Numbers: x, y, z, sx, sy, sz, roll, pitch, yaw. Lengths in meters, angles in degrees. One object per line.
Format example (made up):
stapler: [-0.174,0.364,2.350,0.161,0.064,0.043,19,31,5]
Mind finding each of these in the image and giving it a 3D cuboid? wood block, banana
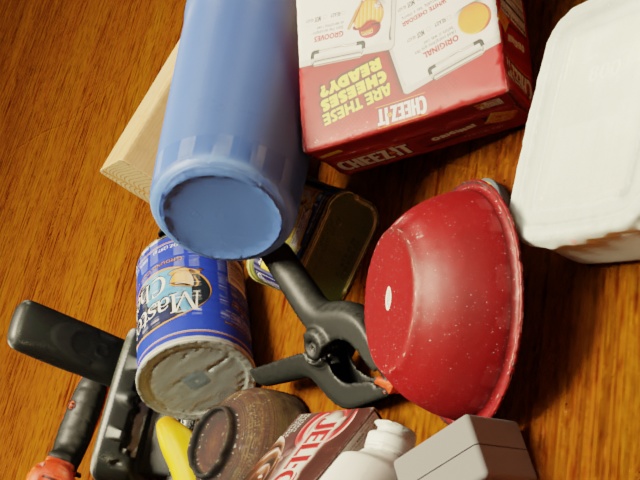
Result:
wood block: [-0.134,-0.140,1.131,0.206,0.090,0.090,-63,20,-17]
banana: [-0.112,0.227,0.874,0.197,0.069,0.037,-88,4,-45]

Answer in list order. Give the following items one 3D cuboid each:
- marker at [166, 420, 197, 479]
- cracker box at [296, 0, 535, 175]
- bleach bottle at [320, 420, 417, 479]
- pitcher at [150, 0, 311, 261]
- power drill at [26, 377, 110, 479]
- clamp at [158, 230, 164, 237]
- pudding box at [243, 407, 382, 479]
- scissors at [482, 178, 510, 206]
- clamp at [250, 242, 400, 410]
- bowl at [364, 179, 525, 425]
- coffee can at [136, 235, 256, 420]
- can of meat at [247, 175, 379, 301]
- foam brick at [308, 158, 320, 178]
marker: [-0.121,0.181,0.969,0.020,0.020,0.121,-20,51,52]
cracker box: [0.066,-0.173,0.797,0.164,0.072,0.213,-14,69,30]
bleach bottle: [0.014,0.234,0.645,0.068,0.102,0.250,-6,56,47]
pitcher: [-0.060,-0.096,0.852,0.145,0.149,0.242,-28,37,32]
power drill: [-0.245,0.200,1.088,0.185,0.057,0.187,120,168,-64]
clamp: [-0.100,-0.030,1.080,0.210,0.036,0.164,-49,29,23]
pudding box: [-0.011,0.166,0.735,0.090,0.039,0.113,-19,23,53]
scissors: [0.109,0.033,0.714,0.096,0.016,0.202,-50,32,24]
clamp: [0.002,0.085,0.797,0.172,0.039,0.120,36,129,44]
bowl: [0.068,0.039,0.674,0.162,0.055,0.162,-176,90,-74]
coffee can: [-0.113,0.075,0.954,0.103,0.102,0.140,-47,33,28]
can of meat: [-0.006,0.001,0.885,0.084,0.057,0.102,22,87,59]
foam brick: [-0.043,-0.053,0.993,0.053,0.051,0.078,3,70,59]
